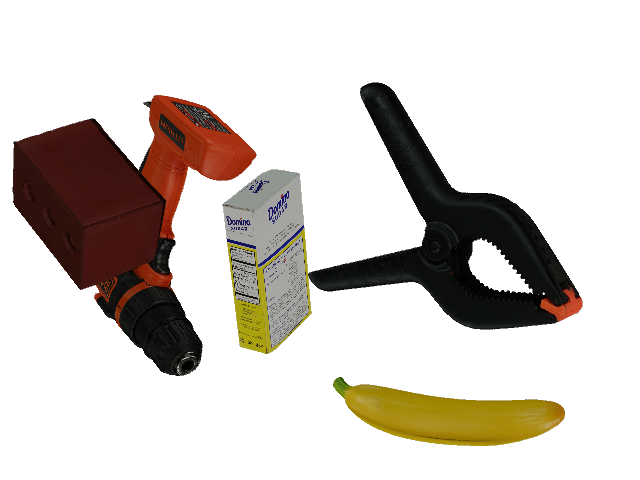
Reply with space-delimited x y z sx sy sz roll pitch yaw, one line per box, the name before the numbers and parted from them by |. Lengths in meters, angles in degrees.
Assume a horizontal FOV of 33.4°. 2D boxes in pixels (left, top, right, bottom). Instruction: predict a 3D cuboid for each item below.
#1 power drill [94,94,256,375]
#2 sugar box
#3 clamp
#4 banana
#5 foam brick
power drill | -0.122 -0.008 0.861 0.057 0.188 0.185 10 25 -44
sugar box | -0.055 0.022 1.125 0.048 0.176 0.093 11 32 29
clamp | 0.086 -0.009 0.736 0.210 0.165 0.036 23 25 34
banana | 0.106 0.141 0.883 0.198 0.037 0.069 8 29 4
foam brick | -0.132 -0.021 0.605 0.051 0.053 0.078 -24 57 -34
